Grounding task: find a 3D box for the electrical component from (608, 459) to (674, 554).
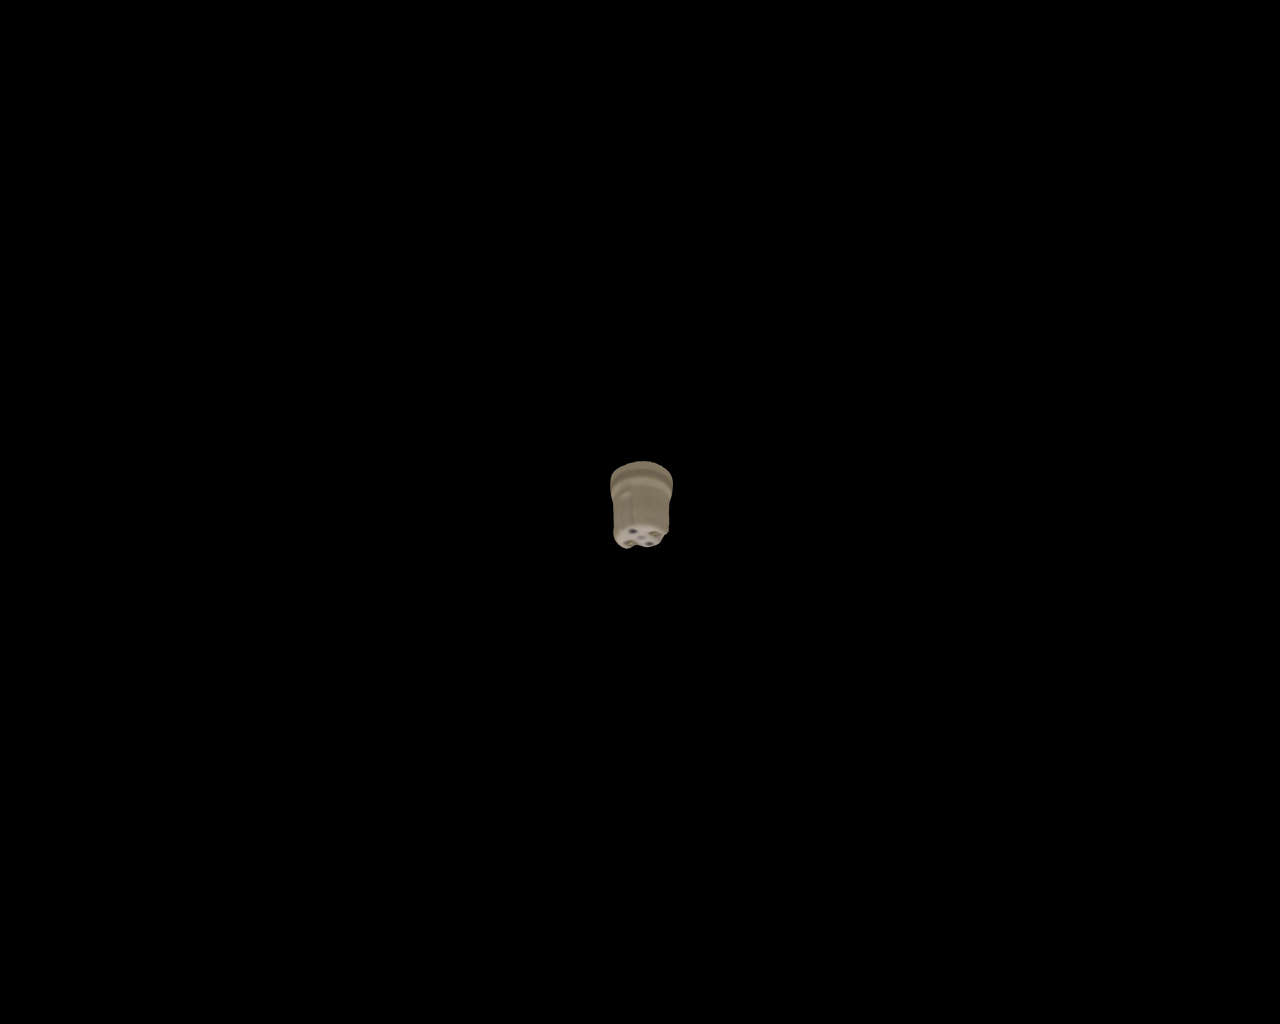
[{"bbox_3d":[0.001,-0.003,0.650,0.040,0.046,0.040,0,-36,0],"label":"electrical component"}]
